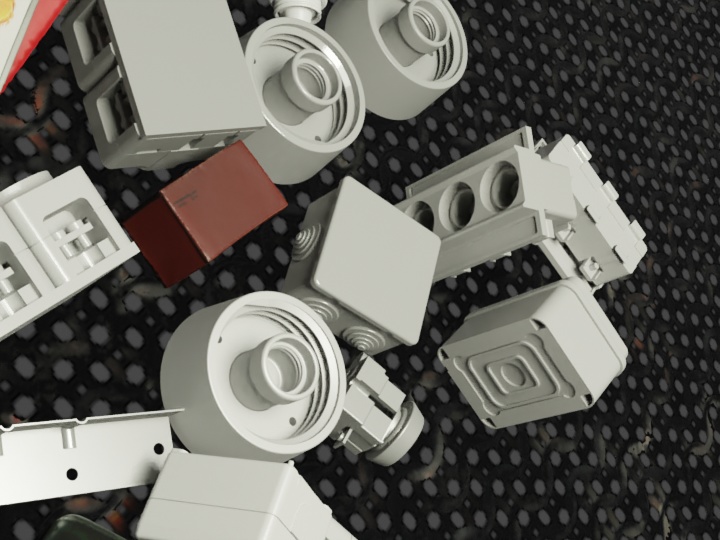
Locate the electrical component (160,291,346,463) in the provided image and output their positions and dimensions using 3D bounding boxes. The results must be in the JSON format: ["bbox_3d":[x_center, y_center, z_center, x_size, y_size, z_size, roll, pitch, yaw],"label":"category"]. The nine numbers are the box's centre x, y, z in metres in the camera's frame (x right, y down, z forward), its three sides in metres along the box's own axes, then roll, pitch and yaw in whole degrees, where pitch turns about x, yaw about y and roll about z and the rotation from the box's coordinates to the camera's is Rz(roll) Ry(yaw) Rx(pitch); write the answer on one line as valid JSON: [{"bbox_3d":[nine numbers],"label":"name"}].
[{"bbox_3d":[-0.058,0.065,0.647,0.108,0.060,0.108,16,63,-34],"label":"electrical component"}]

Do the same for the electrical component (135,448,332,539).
[{"bbox_3d":[-0.075,0.141,0.585,0.061,0.096,0.061,61,39,-45],"label":"electrical component"}]

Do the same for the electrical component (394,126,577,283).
[{"bbox_3d":[0.089,-0.041,0.770,0.063,0.121,0.078,9,67,-40],"label":"electrical component"}]

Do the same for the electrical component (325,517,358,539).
[{"bbox_3d":[-0.033,0.194,0.622,0.056,0.050,0.089,45,50,-17],"label":"electrical component"}]

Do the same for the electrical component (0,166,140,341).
[{"bbox_3d":[-0.199,0.011,0.531,0.150,0.089,0.061,-38,98,-42],"label":"electrical component"}]

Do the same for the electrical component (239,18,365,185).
[{"bbox_3d":[-0.046,-0.119,0.731,0.108,0.060,0.108,16,63,-34],"label":"electrical component"}]

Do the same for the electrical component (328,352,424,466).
[{"bbox_3d":[0.008,0.095,0.700,0.055,0.048,0.066,41,51,-10],"label":"electrical component"}]

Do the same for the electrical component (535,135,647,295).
[{"bbox_3d":[0.176,-0.045,0.883,0.121,0.063,0.078,53,48,-10],"label":"electrical component"}]

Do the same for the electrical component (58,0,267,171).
[{"bbox_3d":[-0.131,-0.144,0.669,0.089,0.062,0.150,-12,81,-42],"label":"electrical component"}]

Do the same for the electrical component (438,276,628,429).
[{"bbox_3d":[0.122,0.059,0.763,0.057,0.113,0.078,-41,100,-39],"label":"electrical component"}]

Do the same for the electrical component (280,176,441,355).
[{"bbox_3d":[0.000,0.000,0.729,0.100,0.048,0.099,32,55,-26],"label":"electrical component"}]

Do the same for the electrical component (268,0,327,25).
[{"bbox_3d":[-0.045,-0.194,0.774,0.048,0.048,0.062,11,73,-37],"label":"electrical component"}]

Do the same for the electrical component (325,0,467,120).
[{"bbox_3d":[0.034,-0.176,0.820,0.108,0.060,0.108,16,63,-34],"label":"electrical component"}]
